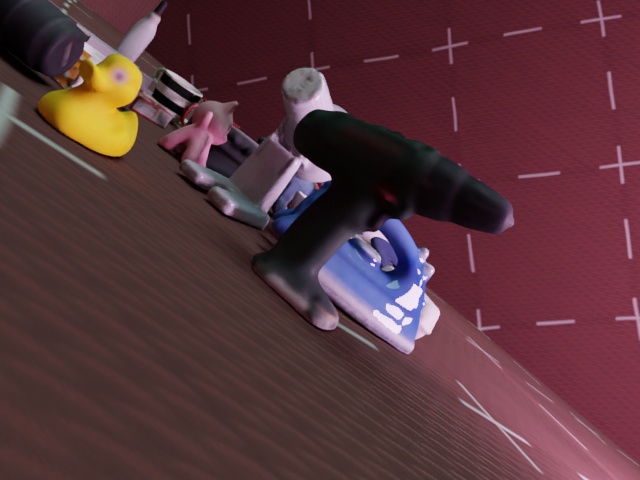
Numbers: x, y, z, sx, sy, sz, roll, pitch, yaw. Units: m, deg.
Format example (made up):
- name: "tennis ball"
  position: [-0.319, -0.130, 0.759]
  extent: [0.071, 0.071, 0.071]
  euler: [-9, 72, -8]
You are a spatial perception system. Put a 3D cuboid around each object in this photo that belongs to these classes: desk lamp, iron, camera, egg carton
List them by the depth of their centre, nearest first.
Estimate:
- name: "camera"
  position: [-0.320, -0.247, 0.596]
  extent: [0.137, 0.100, 0.143]
  euler: [39, 6, -1]
- name: "iron"
  position: [0.063, 0.022, 0.746]
  extent: [0.259, 0.141, 0.118]
  euler: [38, 6, -10]
- name: "desk lamp"
  position: [-0.050, -0.124, 0.791]
  extent: [0.117, 0.213, 0.204]
  euler: [41, 6, 18]
- name: "egg carton"
  position: [0.128, 0.100, 0.910]
  extent: [0.107, 0.069, 0.150]
  euler: [38, 6, -9]

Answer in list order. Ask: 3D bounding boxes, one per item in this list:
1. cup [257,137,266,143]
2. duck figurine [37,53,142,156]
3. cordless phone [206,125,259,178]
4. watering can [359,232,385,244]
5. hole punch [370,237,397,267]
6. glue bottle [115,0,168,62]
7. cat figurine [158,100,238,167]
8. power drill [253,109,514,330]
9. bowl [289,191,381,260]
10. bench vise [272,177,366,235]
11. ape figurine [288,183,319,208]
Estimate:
- name: "cup"
  position: [-0.116, -0.154, 1.202]
  extent: [0.092, 0.095, 0.117]
  euler: [38, 6, -11]
- name: "duck figurine"
  position: [-0.202, -0.134, 0.545]
  extent: [0.077, 0.086, 0.105]
  euler: [41, 6, 16]
- name: "cordless phone"
  position: [-0.096, -0.164, 0.950]
  extent: [0.148, 0.185, 0.094]
  euler: [38, 6, -13]
- name: "watering can"
  position: [0.114, -0.033, 1.230]
  extent: [0.100, 0.194, 0.174]
  euler: [43, 7, 37]
- name: "hole punch"
  position: [0.129, 0.060, 1.119]
  extent: [0.100, 0.091, 0.109]
  euler: [44, 7, 40]
- name: "glue bottle"
  position: [-0.318, -0.344, 0.993]
  extent: [0.037, 0.173, 0.078]
  euler: [37, 6, -23]
- name: "cat figurine"
  position: [-0.170, -0.169, 0.857]
  extent: [0.067, 0.117, 0.128]
  euler: [39, 6, -7]
- name: "power drill"
  position: [0.041, -0.017, 0.574]
  extent: [0.229, 0.208, 0.076]
  euler: [41, 6, 16]
- name: "bowl"
  position: [0.008, 0.003, 0.875]
  extent: [0.167, 0.074, 0.167]
  euler: [39, 6, -4]
- name: "bench vise"
  position: [0.031, -0.090, 1.014]
  extent: [0.208, 0.219, 0.121]
  euler: [36, 7, -33]
- name: "ape figurine"
  position: [-0.037, -0.076, 1.112]
  extent: [0.076, 0.092, 0.078]
  euler: [42, 6, 28]
